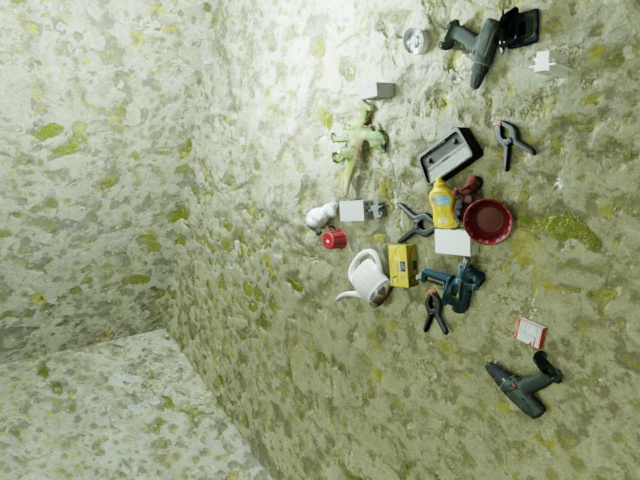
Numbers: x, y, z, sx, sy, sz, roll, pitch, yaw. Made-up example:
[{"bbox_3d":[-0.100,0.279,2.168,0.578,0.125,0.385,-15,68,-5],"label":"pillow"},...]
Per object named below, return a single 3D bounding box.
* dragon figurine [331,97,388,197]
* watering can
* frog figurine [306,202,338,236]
[{"bbox_3d":[0.177,-0.397,2.187,0.242,0.123,0.410,-5,91,42],"label":"dragon figurine"},{"bbox_3d":[0.192,0.203,2.222,0.228,0.104,0.340,50,129,33],"label":"watering can"},{"bbox_3d":[0.007,-0.120,2.387,0.124,0.139,0.156,40,126,20],"label":"frog figurine"}]
